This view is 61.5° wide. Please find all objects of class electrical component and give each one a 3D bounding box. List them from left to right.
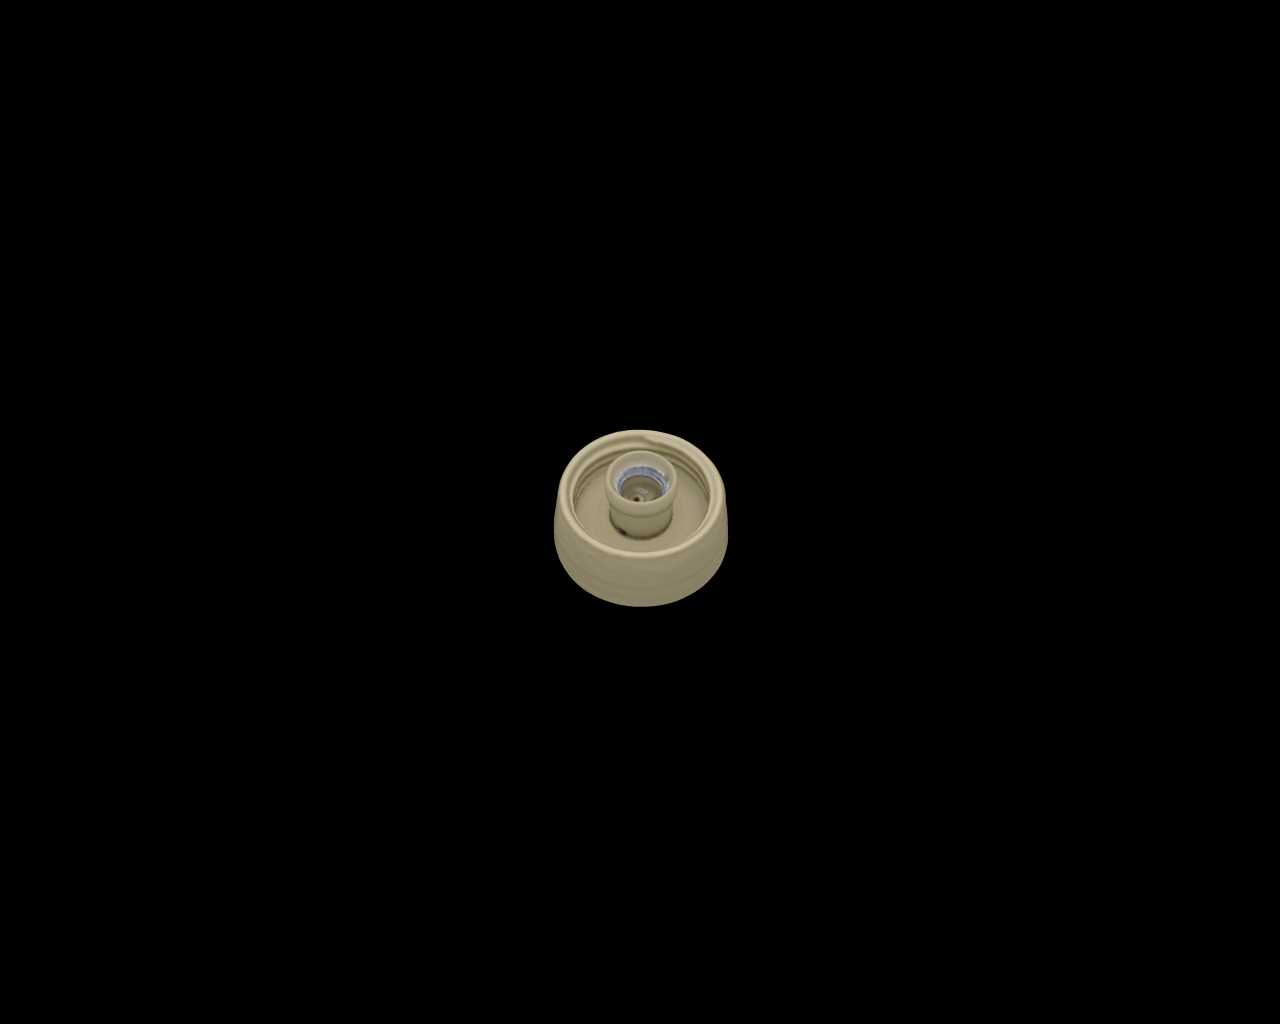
[{"bbox_3d":[0.001,-0.003,0.650,0.108,0.108,0.060,0,-37,0],"label":"electrical component"}]
